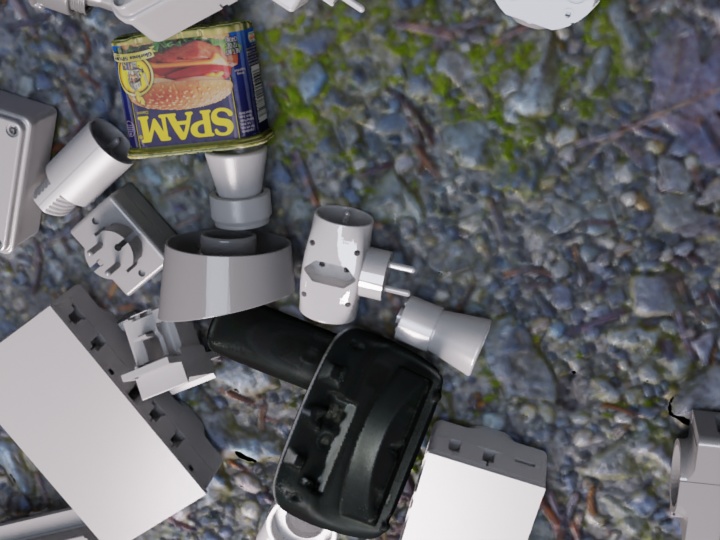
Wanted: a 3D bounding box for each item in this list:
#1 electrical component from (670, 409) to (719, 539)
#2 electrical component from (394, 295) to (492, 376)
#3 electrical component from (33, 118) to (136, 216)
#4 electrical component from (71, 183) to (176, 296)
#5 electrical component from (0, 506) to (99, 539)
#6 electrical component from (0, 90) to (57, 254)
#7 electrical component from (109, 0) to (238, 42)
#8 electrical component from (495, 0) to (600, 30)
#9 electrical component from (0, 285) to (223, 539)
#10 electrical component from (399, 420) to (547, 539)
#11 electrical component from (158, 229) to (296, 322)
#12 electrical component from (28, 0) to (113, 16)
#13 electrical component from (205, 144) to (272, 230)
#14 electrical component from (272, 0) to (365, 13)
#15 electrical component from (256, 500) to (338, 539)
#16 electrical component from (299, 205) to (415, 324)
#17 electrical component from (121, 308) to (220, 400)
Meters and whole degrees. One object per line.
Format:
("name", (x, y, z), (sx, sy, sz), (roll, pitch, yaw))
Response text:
("electrical component", (0.257, 0.152, 0.780), (0.056, 0.050, 0.089), (4, 111, 9))
("electrical component", (0.058, 0.045, 0.787), (0.065, 0.044, 0.044), (22, 113, 8))
("electrical component", (-0.209, -0.070, 0.797), (0.081, 0.043, 0.043), (-39, 98, 21))
("electrical component", (-0.177, -0.017, 0.792), (0.047, 0.076, 0.065), (-37, 99, 21))
("electrical component", (-0.264, 0.237, 0.910), (0.121, 0.063, 0.078), (-16, 106, 16))
("electrical component", (-0.293, -0.082, 0.802), (0.109, 0.056, 0.108), (18, 112, 5))
("electrical component", (-0.134, -0.216, 0.693), (0.078, 0.057, 0.113), (-26, 78, 9))
("electrical component", (0.120, -0.192, 0.681), (0.080, 0.051, 0.080), (4, 110, 10))
("electrical component", (-0.209, 0.116, 0.856), (0.105, 0.060, 0.186), (-34, 100, 20))
("electrical component", (0.080, 0.200, 0.828), (0.089, 0.061, 0.150), (16, 112, 5))
("electrical component", (-0.096, 0.005, 0.774), (0.099, 0.099, 0.064), (4, 104, 10))
("electrical component", (-0.197, -0.198, 0.748), (0.062, 0.048, 0.048), (19, 113, -4))
("electrical component", (-0.087, -0.061, 0.775), (0.045, 0.045, 0.055), (1, 110, 11))
("electrical component", (-0.024, -0.200, 0.709), (0.077, 0.047, 0.065), (33, 113, -4))
("electrical component", (-0.040, 0.188, 0.849), (0.054, 0.059, 0.095), (29, 113, 0))
("electrical component", (0.000, 0.000, 0.780), (0.079, 0.043, 0.077), (13, 112, 7))
("electrical component", (-0.147, 0.061, 0.819), (0.042, 0.081, 0.063), (-21, 82, 18))
